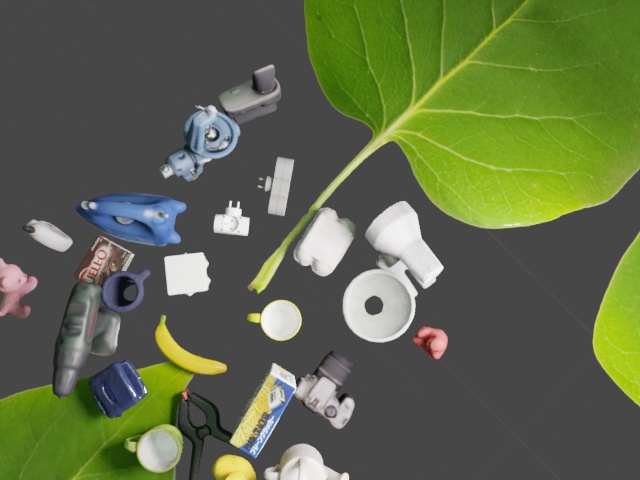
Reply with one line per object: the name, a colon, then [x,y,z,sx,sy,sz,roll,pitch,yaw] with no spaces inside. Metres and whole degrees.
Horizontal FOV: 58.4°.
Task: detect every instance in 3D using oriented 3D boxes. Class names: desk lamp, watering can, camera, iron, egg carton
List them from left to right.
iron: [-0.442,-0.060,1.284,0.258,0.141,0.119,8,83,-3]
watering can: [-0.029,0.506,1.219,0.173,0.194,0.101,-17,84,-6]
egg carton: [0.012,0.005,1.344,0.107,0.069,0.150,30,82,0]
camera: [0.027,0.331,1.291,0.143,0.100,0.137,36,82,1]
desk lamp: [0.192,0.028,1.282,0.118,0.213,0.203,-36,87,-7]

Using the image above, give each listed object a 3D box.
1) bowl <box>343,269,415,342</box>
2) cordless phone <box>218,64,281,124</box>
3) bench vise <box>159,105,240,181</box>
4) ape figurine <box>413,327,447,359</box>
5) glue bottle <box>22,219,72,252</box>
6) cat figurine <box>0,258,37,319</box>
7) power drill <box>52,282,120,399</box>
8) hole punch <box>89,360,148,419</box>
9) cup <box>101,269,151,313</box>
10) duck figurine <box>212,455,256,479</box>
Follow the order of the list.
bowl: [0.132,0.153,1.333,0.167,0.074,0.167,1,83,-4]
cordless phone: [-0.163,-0.349,1.316,0.147,0.185,0.094,-27,85,-6]
bench vise: [-0.265,-0.211,1.275,0.121,0.219,0.207,31,82,1]
ape figurine: [0.263,0.238,1.323,0.076,0.092,0.078,-12,84,-5]
glue bottle: [-0.606,-0.015,1.251,0.078,0.173,0.037,39,82,2]
cat figurine: [-0.683,0.108,1.259,0.067,0.117,0.128,8,83,-3]
power drill: [-0.495,0.207,1.215,0.075,0.208,0.230,6,83,-3]
hole punch: [-0.449,0.333,1.262,0.101,0.091,0.108,-32,86,-7]
cup: [-0.424,0.108,1.289,0.118,0.095,0.091,-41,87,-7]
duck figurine: [-0.191,0.524,1.260,0.104,0.086,0.077,34,82,1]
